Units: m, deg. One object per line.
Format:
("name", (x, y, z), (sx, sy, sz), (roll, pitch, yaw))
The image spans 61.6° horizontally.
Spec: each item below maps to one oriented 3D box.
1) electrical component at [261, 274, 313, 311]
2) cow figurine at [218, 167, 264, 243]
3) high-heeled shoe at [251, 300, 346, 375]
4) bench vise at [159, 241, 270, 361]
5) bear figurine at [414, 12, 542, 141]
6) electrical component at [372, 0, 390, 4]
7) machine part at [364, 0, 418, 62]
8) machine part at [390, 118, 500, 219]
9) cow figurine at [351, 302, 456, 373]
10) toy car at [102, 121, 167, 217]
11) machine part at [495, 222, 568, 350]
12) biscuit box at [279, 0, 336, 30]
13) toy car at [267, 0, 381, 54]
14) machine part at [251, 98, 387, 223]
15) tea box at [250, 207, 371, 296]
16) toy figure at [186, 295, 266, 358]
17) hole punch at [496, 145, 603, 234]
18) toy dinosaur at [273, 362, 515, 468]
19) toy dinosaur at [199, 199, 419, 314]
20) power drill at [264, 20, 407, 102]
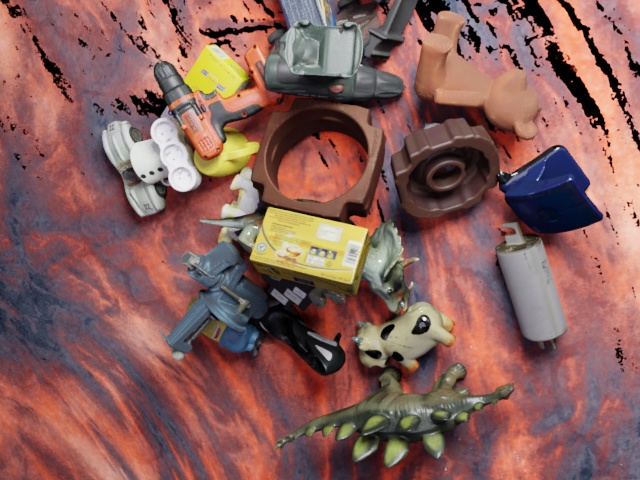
("electrical component", (-0.046, 0.072, 1.066), (0.115, 0.058, 0.134), (41, 118, 4))
("cow figurine", (-0.139, -0.049, 1.050), (0.098, 0.068, 0.167), (24, 118, 3))
("high-heeled shoe", (-0.064, 0.197, 1.072), (0.249, 0.145, 0.086), (13, 113, 13))
("bench vise", (-0.215, 0.128, 1.030), (0.240, 0.223, 0.129), (-48, 52, 0))
("bear figurine", (0.243, -0.235, 0.793), (0.196, 0.120, 0.131), (22, 142, 14))
("electrical component", (0.070, -0.392, 0.805), (0.075, 0.119, 0.047), (32, 118, 9))
("machine part", (0.118, -0.344, 0.831), (0.039, 0.084, 0.138), (42, 119, 25))
("machine part", (0.197, -0.112, 0.855), (0.179, 0.056, 0.179), (-6, 140, -5))
("cow figurine", (0.148, 0.185, 1.025), (0.127, 0.085, 0.195), (44, 121, -7))
("toy car", (-0.382, -0.146, 1.105), (0.074, 0.056, 0.201), (-16, 105, 25))
("machine part", (0.358, 0.080, 0.908), (0.079, 0.079, 0.243), (-15, 104, 25))
("biscuit box", (-0.032, -0.403, 0.842), (0.063, 0.059, 0.202), (-18, 86, 26))
("toy car", (0.002, -0.331, 0.894), (0.202, 0.053, 0.089), (-15, 102, 26))
("machine part", (0.000, -0.127, 0.903), (0.201, 0.087, 0.201), (12, 74, 14))
("tea box", (-0.014, 0.018, 0.853), (0.170, 0.068, 0.098), (14, 70, 15))
("toy figure", (-0.205, 0.185, 1.158), (0.180, 0.089, 0.082), (27, 92, -2))
("hole punch", (0.356, -0.063, 0.827), (0.116, 0.092, 0.142), (-36, 124, 28))
("toy dinosaur", (0.135, 0.333, 1.024), (0.472, 0.198, 0.105), (-19, 100, 24))
("toy dinosaur", (-0.007, -0.003, 0.966), (0.405, 0.192, 0.131), (33, 155, 11))
("power drill", (0.025, -0.259, 0.807), (0.232, 0.207, 0.086), (5, 99, 2))
